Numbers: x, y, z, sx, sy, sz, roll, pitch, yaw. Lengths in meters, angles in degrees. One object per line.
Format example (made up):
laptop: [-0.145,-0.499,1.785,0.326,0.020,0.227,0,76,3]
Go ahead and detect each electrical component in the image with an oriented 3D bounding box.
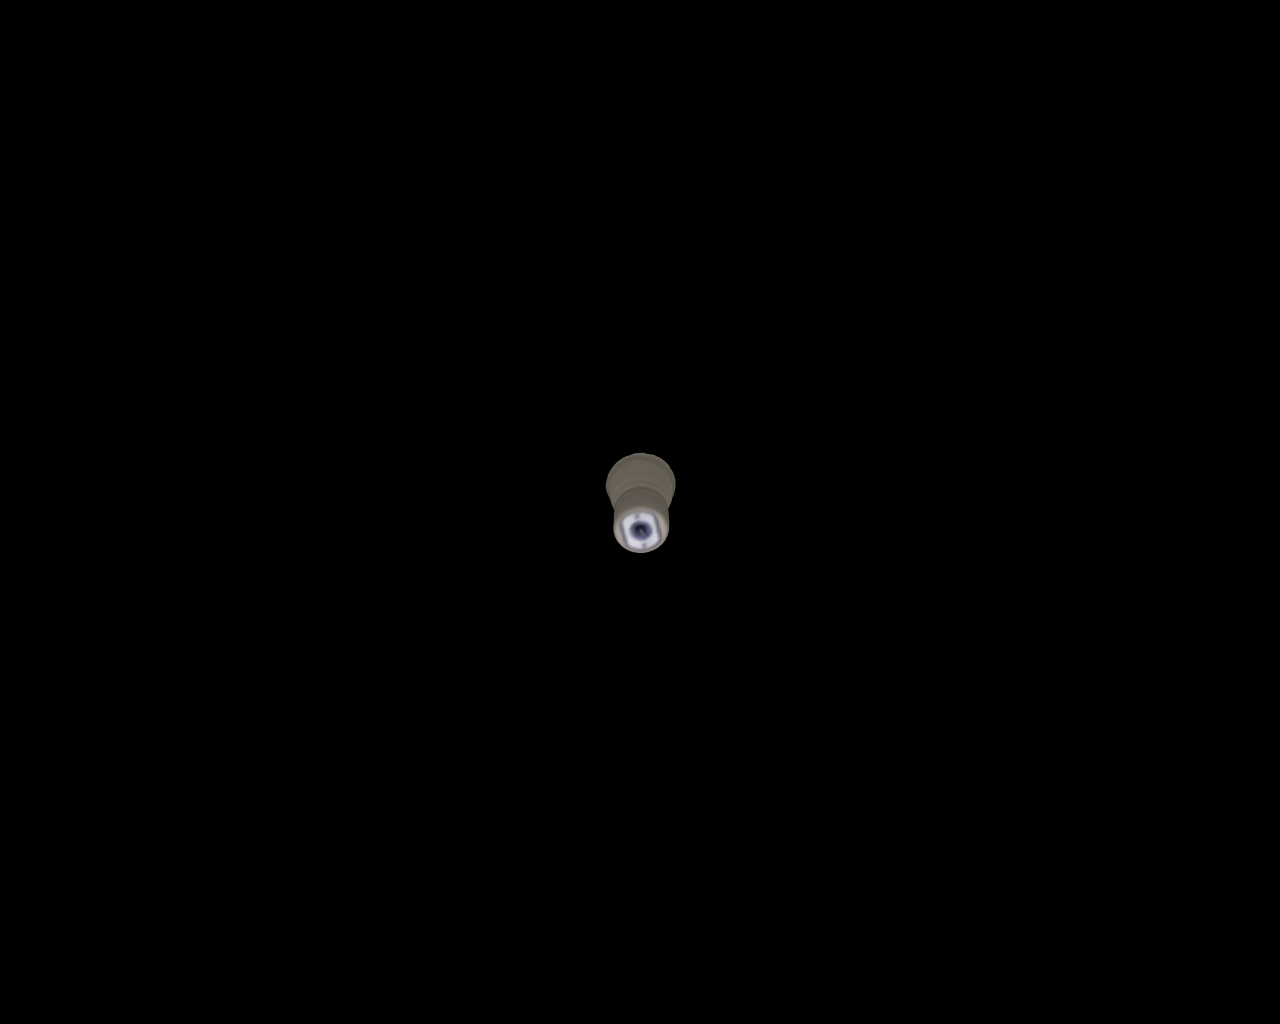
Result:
electrical component: [0.001,-0.003,0.650,0.044,0.044,0.065,0,29,0]
